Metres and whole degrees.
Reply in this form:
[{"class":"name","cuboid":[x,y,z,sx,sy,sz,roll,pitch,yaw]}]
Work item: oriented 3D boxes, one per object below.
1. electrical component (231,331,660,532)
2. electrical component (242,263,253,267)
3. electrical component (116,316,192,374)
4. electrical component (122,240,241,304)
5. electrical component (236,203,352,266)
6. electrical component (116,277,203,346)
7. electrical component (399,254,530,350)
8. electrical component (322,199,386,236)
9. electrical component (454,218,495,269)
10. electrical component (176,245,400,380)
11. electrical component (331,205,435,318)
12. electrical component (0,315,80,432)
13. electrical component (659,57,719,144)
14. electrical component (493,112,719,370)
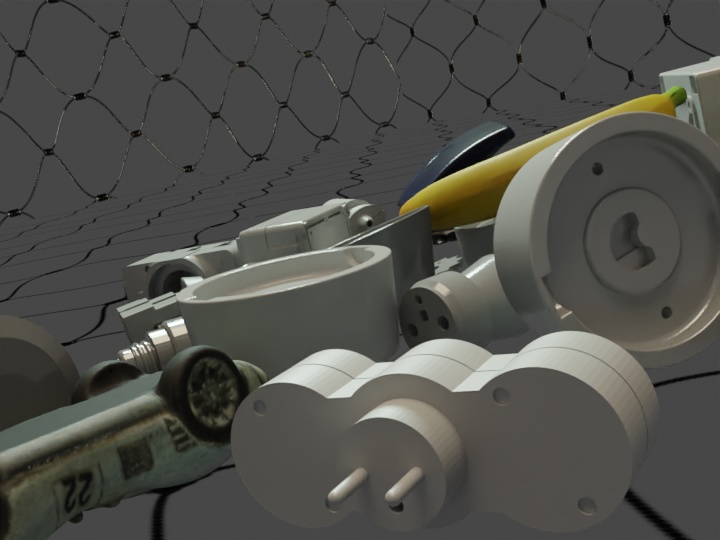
[{"class":"electrical component","cuboid":[0.017,0.057,0.336,0.138,0.052,0.074,-7,10,29]},{"class":"electrical component","cuboid":[-0.091,0.021,0.727,0.065,0.044,0.044,-10,8,39]},{"class":"electrical component","cuboid":[-0.101,0.047,0.581,0.078,0.040,0.040,-15,10,-21]},{"class":"electrical component","cuboid":[-0.123,0.011,0.792,0.089,0.050,0.056,-9,9,17]},{"class":"electrical component","cuboid":[-0.047,-0.007,0.771,0.061,0.061,0.096,-8,10,23]},{"class":"electrical component","cuboid":[-0.118,0.033,0.674,0.055,0.048,0.066,-22,11,-14]},{"class":"electrical component","cuboid":[0.053,0.020,0.534,0.055,0.045,0.045,-19,12,-38]},{"class":"electrical component","cuboid":[-0.006,-0.044,0.999,0.043,0.043,0.081,-15,10,-20]},{"class":"electrical component","cuboid":[0.112,-0.031,0.709,0.099,0.064,0.099,-11,9,2]},{"class":"electrical component","cuboid":[-0.031,0.030,0.533,0.108,0.060,0.108,-12,9,2]},{"class":"electrical component","cuboid":[0.000,0.000,0.662,0.099,0.064,0.099,-12,9,2]},{"class":"electrical component","cuboid":[-0.164,0.061,0.460,0.051,0.080,0.080,-11,8,42]},{"class":"electrical component","cuboid":[0.263,-0.097,0.776,0.056,0.108,0.108,-14,9,5]},{"class":"electrical component","cuboid":[0.111,-0.012,0.477,0.108,0.108,0.060,-15,3,-16]}]
